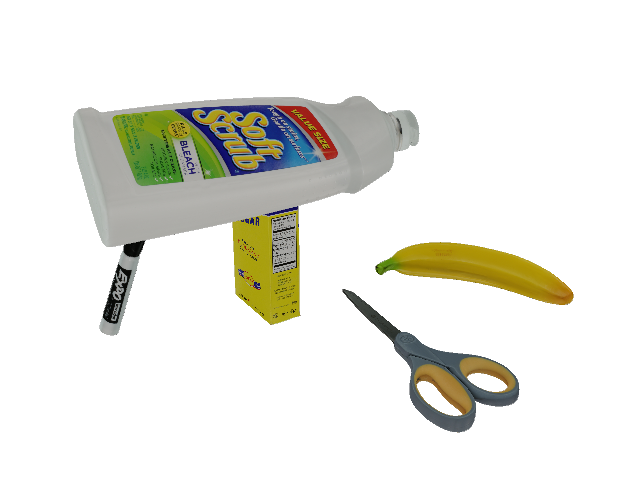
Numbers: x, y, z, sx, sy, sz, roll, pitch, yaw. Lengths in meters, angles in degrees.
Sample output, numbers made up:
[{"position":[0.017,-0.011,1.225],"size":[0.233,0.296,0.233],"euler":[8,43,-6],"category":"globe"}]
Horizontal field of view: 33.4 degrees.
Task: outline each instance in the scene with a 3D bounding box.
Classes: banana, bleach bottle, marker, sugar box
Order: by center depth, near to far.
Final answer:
[{"position":[-0.049,-0.068,0.795],"size":[0.250,0.102,0.068],"euler":[-13,-29,-17],"category":"bleach bottle"},{"position":[-0.182,0.037,0.988],"size":[0.020,0.121,0.020],"euler":[16,31,-10],"category":"marker"},{"position":[0.158,0.033,1.093],"size":[0.198,0.037,0.069],"euler":[7,37,10],"category":"banana"},{"position":[-0.062,-0.005,1.184],"size":[0.048,0.176,0.093],"euler":[-17,28,-27],"category":"sugar box"}]

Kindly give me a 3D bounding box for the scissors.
[{"position":[0.092,0.088,0.880],"size":[0.096,0.016,0.202],"euler":[-6,30,-15],"category":"scissors"}]
